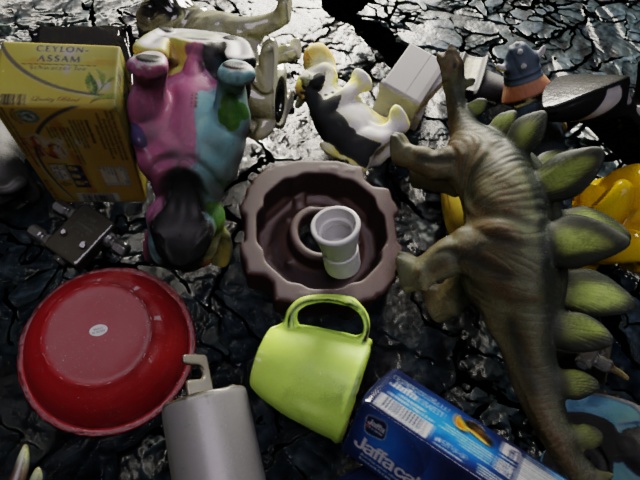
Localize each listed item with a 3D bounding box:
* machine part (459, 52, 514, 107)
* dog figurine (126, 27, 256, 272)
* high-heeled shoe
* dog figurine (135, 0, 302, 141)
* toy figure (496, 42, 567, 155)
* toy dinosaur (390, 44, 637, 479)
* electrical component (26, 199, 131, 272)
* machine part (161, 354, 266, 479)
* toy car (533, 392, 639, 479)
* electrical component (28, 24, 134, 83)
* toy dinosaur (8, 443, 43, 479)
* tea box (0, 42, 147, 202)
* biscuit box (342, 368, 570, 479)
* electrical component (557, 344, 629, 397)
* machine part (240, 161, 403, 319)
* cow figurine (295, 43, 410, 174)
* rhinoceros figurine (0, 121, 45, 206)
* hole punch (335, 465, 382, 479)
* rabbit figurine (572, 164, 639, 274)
[{"bbox_3d":[0.236,-0.200,0.703,0.139,0.039,0.084,18,56,1],"label":"machine part"},{"bbox_3d":[-0.125,-0.077,0.520,0.108,0.219,0.192,3,31,-11],"label":"dog figurine"},{"bbox_3d":[0.328,-0.121,0.622,0.249,0.086,0.145,-23,115,-29],"label":"high-heeled shoe"},{"bbox_3d":[-0.130,-0.201,0.621,0.191,0.121,0.172,5,61,9],"label":"dog figurine"},{"bbox_3d":[0.252,-0.159,0.647,0.064,0.058,0.154,-20,99,-15],"label":"toy figure"},{"bbox_3d":[0.176,0.012,0.501,0.199,0.105,0.471,-16,70,29],"label":"toy dinosaur"},{"bbox_3d":[-0.241,0.000,0.541,0.094,0.021,0.063,32,65,5],"label":"electrical component"},{"bbox_3d":[-0.079,0.212,0.441,0.079,0.079,0.243,-11,67,-14],"label":"machine part"},{"bbox_3d":[0.258,0.225,0.480,0.103,0.109,0.161,24,70,-25],"label":"toy car"},{"bbox_3d":[-0.261,-0.174,0.598,0.115,0.058,0.134,-8,67,-11],"label":"electrical component"},{"bbox_3d":[-0.146,0.323,0.364,0.405,0.131,0.192,43,67,4],"label":"toy dinosaur"},{"bbox_3d":[-0.224,-0.102,0.508,0.098,0.169,0.068,-1,66,-11],"label":"tea box"},{"bbox_3d":[0.119,0.188,0.423,0.203,0.062,0.059,30,29,21],"label":"biscuit box"},{"bbox_3d":[0.259,0.122,0.531,0.078,0.102,0.045,12,57,24],"label":"electrical component"},{"bbox_3d":[-0.001,-0.002,0.563,0.179,0.056,0.179,3,64,-7],"label":"machine part"},{"bbox_3d":[0.019,-0.152,0.631,0.098,0.068,0.167,-38,75,-16],"label":"cow figurine"},{"bbox_3d":[-0.337,-0.118,0.531,0.073,0.112,0.190,-16,77,-13],"label":"rhinoceros figurine"},{"bbox_3d":[0.047,0.248,0.442,0.142,0.092,0.116,-27,69,-16],"label":"hole punch"},{"bbox_3d":[0.305,-0.001,0.576,0.173,0.162,0.122,-26,84,-1],"label":"rabbit figurine"}]
